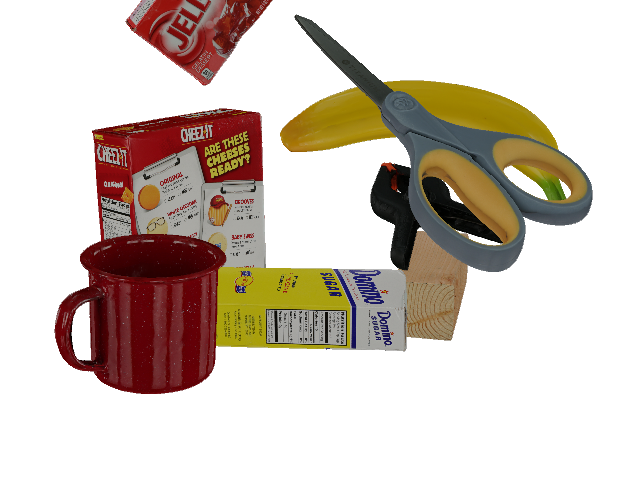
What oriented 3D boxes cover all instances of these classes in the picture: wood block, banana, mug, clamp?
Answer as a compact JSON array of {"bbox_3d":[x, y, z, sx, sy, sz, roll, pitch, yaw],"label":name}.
[{"bbox_3d":[0.169,0.064,1.620,0.091,0.090,0.206,4,22,12],"label":"wood block"},{"bbox_3d":[0.075,-0.073,0.706,0.198,0.069,0.037,12,-21,-1],"label":"banana"},{"bbox_3d":[-0.117,0.050,0.688,0.093,0.081,0.117,19,24,41],"label":"mug"},{"bbox_3d":[0.109,-0.031,1.042,0.120,0.039,0.171,-5,34,-11],"label":"clamp"}]

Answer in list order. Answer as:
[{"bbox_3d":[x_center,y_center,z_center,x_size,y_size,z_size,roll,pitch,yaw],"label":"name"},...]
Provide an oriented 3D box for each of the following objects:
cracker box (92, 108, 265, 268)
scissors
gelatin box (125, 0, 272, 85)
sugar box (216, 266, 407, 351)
[{"bbox_3d":[-0.135,-0.014,1.058,0.072,0.214,0.163,13,21,43],"label":"cracker box"},{"bbox_3d":[0.061,-0.061,0.531,0.096,0.016,0.202,-8,46,-17],"label":"scissors"},{"bbox_3d":[-0.089,-0.173,0.799,0.073,0.089,0.030,35,6,-32],"label":"gelatin box"},{"bbox_3d":[-0.016,0.055,0.893,0.176,0.048,0.093,-2,18,4],"label":"sugar box"}]
